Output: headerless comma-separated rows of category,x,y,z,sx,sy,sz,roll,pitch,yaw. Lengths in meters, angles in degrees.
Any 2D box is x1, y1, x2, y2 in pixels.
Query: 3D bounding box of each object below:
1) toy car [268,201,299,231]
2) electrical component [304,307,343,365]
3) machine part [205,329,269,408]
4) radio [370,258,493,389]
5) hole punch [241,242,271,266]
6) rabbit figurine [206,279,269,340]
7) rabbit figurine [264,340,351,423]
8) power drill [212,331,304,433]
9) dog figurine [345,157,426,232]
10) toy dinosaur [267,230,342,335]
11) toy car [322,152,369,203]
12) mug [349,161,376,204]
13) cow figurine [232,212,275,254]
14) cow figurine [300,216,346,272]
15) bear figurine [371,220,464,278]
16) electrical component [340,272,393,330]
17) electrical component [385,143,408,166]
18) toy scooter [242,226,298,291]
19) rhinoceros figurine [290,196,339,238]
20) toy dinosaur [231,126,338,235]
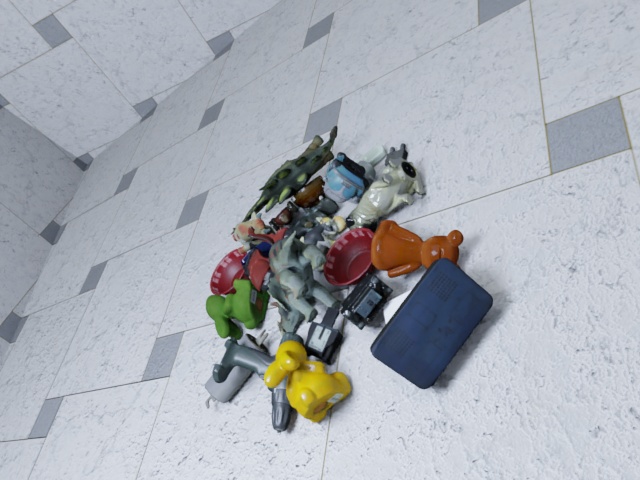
toy car,-0.103,-0.069,1.583,0.089,0.053,0.202,-48,5,1
electrical component,0.010,0.215,1.228,0.075,0.047,0.119,14,68,22
machine part,-0.212,0.325,1.367,0.243,0.079,0.079,-51,36,0
radio,0.210,0.158,1.014,0.229,0.131,0.073,-53,-8,-2
hole punch,-0.162,0.047,1.512,0.116,0.092,0.142,-62,-2,-13
rabbit figurine,-0.237,0.194,1.481,0.170,0.121,0.159,-7,74,25
rabbit figurine,-0.046,0.286,1.133,0.122,0.162,0.173,-47,53,18
power drill,-0.141,0.312,1.245,0.208,0.085,0.232,5,54,20
dog figurine,0.155,-0.108,1.359,0.190,0.121,0.172,-39,-1,44
toy dinosaur,-0.064,0.074,1.251,0.131,0.404,0.192,-37,50,-27
toy car,0.055,-0.150,1.363,0.103,0.109,0.162,-52,14,21
mug,0.108,-0.161,1.461,0.107,0.080,0.110,-51,41,-12
cow figurine,-0.185,-0.016,1.562,0.127,0.195,0.085,-32,75,13
cow figurine,-0.003,-0.005,1.421,0.068,0.098,0.167,15,72,56
bear figurine,0.214,0.020,1.171,0.196,0.120,0.132,0,10,18
electrical component,0.099,0.132,1.174,0.115,0.058,0.134,-53,3,-3
electrical component,0.204,-0.219,1.455,0.063,0.021,0.094,-13,50,40
toy scooter,-0.149,0.037,1.413,0.135,0.075,0.183,27,96,11
rhinoceros figurine,-0.026,-0.043,1.509,0.190,0.073,0.112,-41,26,16
toy dinosaur,-0.103,-0.171,1.594,0.471,0.105,0.198,-43,2,33
